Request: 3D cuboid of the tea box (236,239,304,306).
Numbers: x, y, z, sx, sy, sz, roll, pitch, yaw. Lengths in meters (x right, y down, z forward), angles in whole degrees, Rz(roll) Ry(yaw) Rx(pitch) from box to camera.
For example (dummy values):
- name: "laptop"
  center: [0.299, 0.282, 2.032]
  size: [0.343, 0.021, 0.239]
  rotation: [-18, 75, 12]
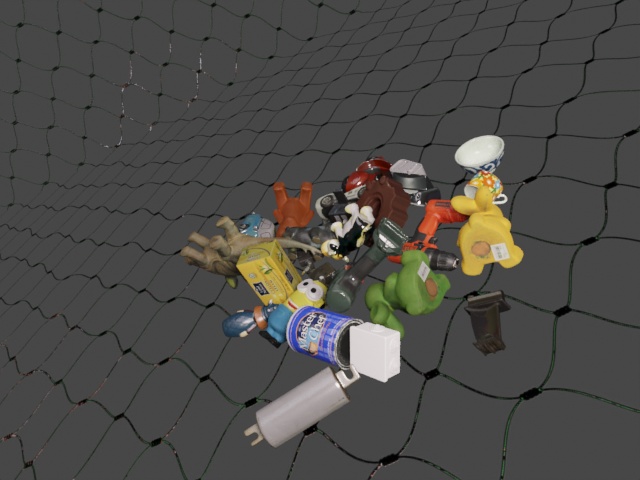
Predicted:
- name: "tea box"
  center: [-0.112, 0.088, 1.287]
  size: [0.098, 0.169, 0.068]
  rotation: [-17, 36, 24]

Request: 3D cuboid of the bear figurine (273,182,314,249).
- name: "bear figurine"
  center: [-0.082, -0.064, 1.504]
  size: [0.120, 0.131, 0.196]
  rotation: [1, 33, 5]

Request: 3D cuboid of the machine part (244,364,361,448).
- name: "machine part"
  center: [-0.031, 0.313, 1.012]
  size: [0.243, 0.079, 0.079]
  rotation: [-31, 33, -1]

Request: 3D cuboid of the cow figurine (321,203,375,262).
- name: "cow figurine"
  center: [0.067, 0.000, 1.271]
  size: [0.167, 0.068, 0.098]
  rotation: [-53, 36, 32]

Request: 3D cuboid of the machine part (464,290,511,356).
- name: "machine part"
  center: [0.310, 0.148, 0.992]
  size: [0.084, 0.039, 0.139]
  rotation: [-9, 37, 22]

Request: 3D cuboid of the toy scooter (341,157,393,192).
- name: "toy scooter"
  center: [0.153, -0.178, 1.514]
  size: [0.135, 0.075, 0.184]
  rotation: [8, 46, 44]

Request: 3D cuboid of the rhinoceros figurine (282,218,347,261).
- name: "rhinoceros figurine"
  center: [-0.003, -0.004, 1.389]
  size: [0.190, 0.073, 0.112]
  rotation: [-4, 31, 17]

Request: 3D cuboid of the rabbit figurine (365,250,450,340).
- name: "rabbit figurine"
  center: [0.162, 0.124, 1.103]
  size: [0.170, 0.121, 0.159]
  rotation: [-24, 36, 46]

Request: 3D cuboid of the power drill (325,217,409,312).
- name: "power drill"
  center: [0.095, 0.048, 1.157]
  size: [0.207, 0.086, 0.232]
  rotation: [-43, 3, 29]

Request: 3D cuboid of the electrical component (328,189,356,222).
- name: "electrical component"
  center: [0.065, -0.073, 1.403]
  size: [0.075, 0.119, 0.048]
  rotation: [0, 44, 35]

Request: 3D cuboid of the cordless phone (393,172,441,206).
- name: "cordless phone"
  center: [0.203, -0.073, 1.348]
  size: [0.147, 0.088, 0.184]
  rotation: [15, 66, 47]

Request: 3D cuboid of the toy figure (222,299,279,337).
- name: "toy figure"
  center: [-0.160, 0.190, 1.294]
  size: [0.155, 0.064, 0.058]
  rotation: [-19, -3, 9]

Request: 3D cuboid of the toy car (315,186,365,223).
- name: "toy car"
  center: [0.083, -0.099, 1.462]
  size: [0.202, 0.073, 0.056]
  rotation: [-12, 38, 27]

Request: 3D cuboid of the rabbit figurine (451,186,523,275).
- name: "rabbit figurine"
  center: [0.337, -0.028, 1.123]
  size: [0.122, 0.162, 0.173]
  rotation: [-25, 14, 32]

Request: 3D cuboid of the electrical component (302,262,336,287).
- name: "electrical component"
  center: [0.001, 0.087, 1.311]
  size: [0.078, 0.045, 0.102]
  rotation: [-33, 33, 1]

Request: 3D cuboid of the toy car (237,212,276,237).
- name: "toy car"
  center: [-0.177, -0.012, 1.548]
  size: [0.103, 0.109, 0.162]
  rotation: [2, 29, 9]

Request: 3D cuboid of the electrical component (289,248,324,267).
- name: "electrical component"
  center: [-0.037, 0.044, 1.416]
  size: [0.094, 0.021, 0.063]
  rotation: [-21, 35, 5]

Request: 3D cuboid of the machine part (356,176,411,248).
- name: "machine part"
  center: [0.143, -0.067, 1.303]
  size: [0.179, 0.056, 0.179]
  rotation: [-39, 40, 43]

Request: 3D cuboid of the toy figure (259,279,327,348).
- name: "toy figure"
  center: [-0.055, 0.165, 1.222]
  size: [0.082, 0.089, 0.180]
  rotation: [40, 81, 11]

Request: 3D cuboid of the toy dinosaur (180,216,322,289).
- name: "toy dinosaur"
  center: [-0.206, 0.035, 1.397]
  size: [0.472, 0.198, 0.105]
  rotation: [-12, 46, 44]
